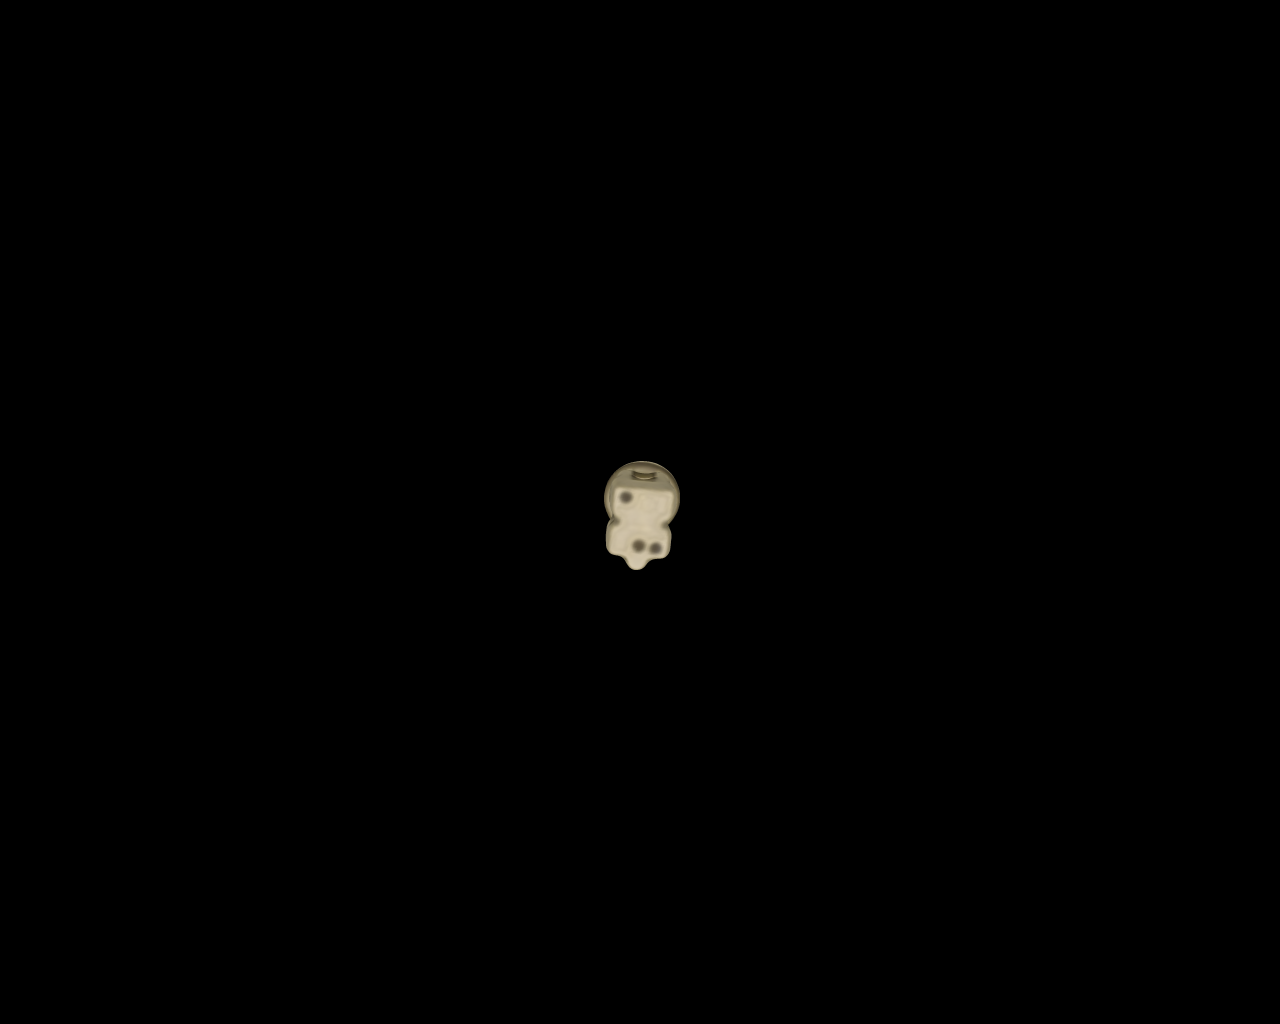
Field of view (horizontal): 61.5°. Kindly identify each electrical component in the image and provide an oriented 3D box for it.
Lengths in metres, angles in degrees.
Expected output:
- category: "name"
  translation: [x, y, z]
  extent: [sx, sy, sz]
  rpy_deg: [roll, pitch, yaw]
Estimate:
- category: "electrical component"
  translation: [0.001, -0.003, 0.650]
  extent: [0.048, 0.066, 0.055]
  rpy_deg: [7, 20, -2]
